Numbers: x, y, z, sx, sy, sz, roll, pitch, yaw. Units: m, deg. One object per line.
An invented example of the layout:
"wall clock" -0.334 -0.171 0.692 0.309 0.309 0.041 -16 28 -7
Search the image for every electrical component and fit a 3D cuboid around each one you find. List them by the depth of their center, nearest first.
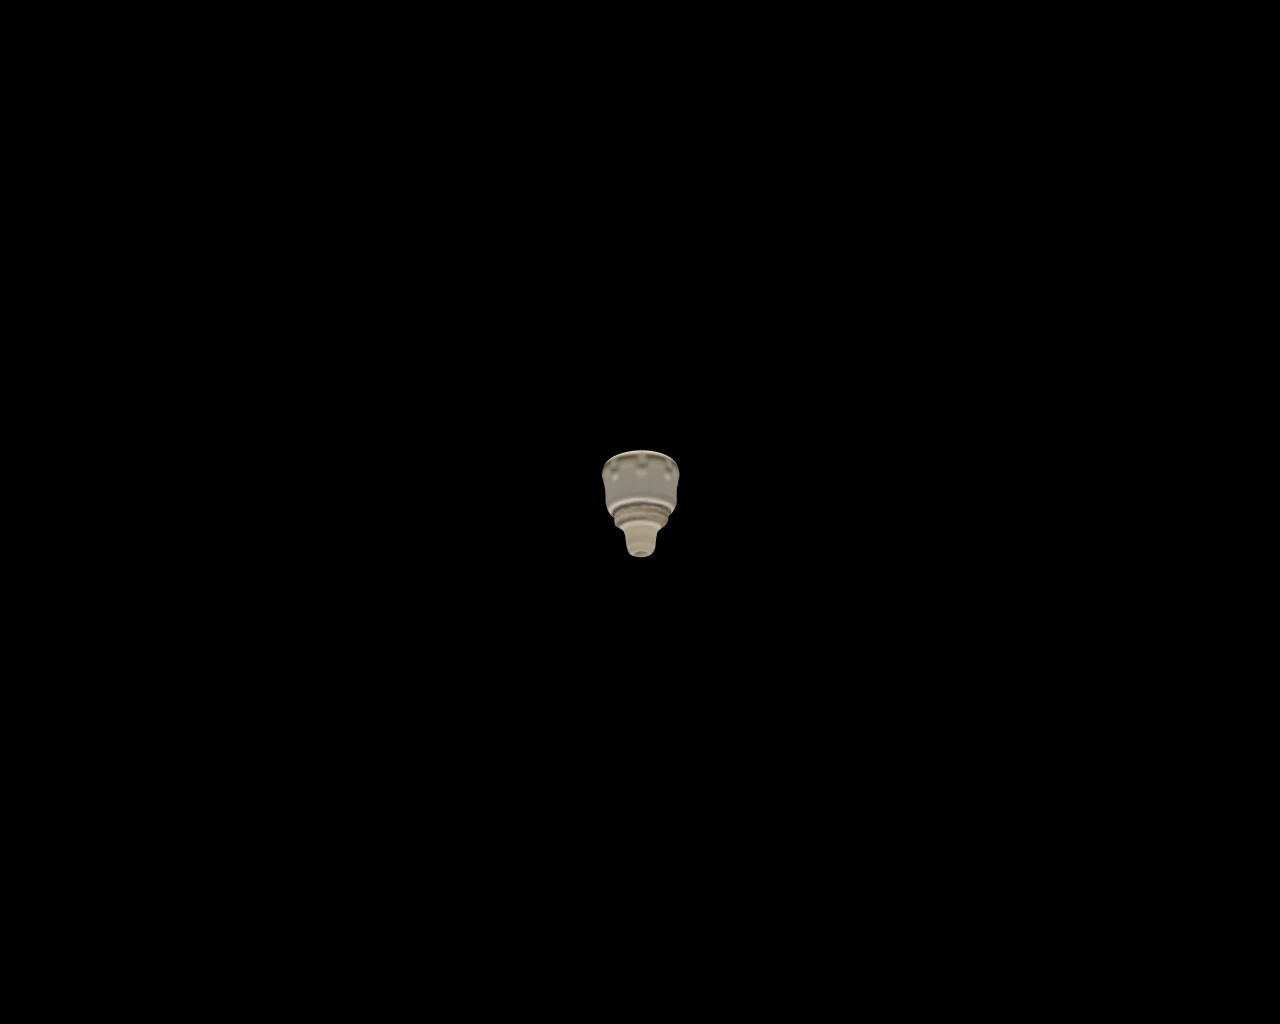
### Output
"electrical component" 0.001 -0.003 0.650 0.048 0.062 0.048 0 -20 0
